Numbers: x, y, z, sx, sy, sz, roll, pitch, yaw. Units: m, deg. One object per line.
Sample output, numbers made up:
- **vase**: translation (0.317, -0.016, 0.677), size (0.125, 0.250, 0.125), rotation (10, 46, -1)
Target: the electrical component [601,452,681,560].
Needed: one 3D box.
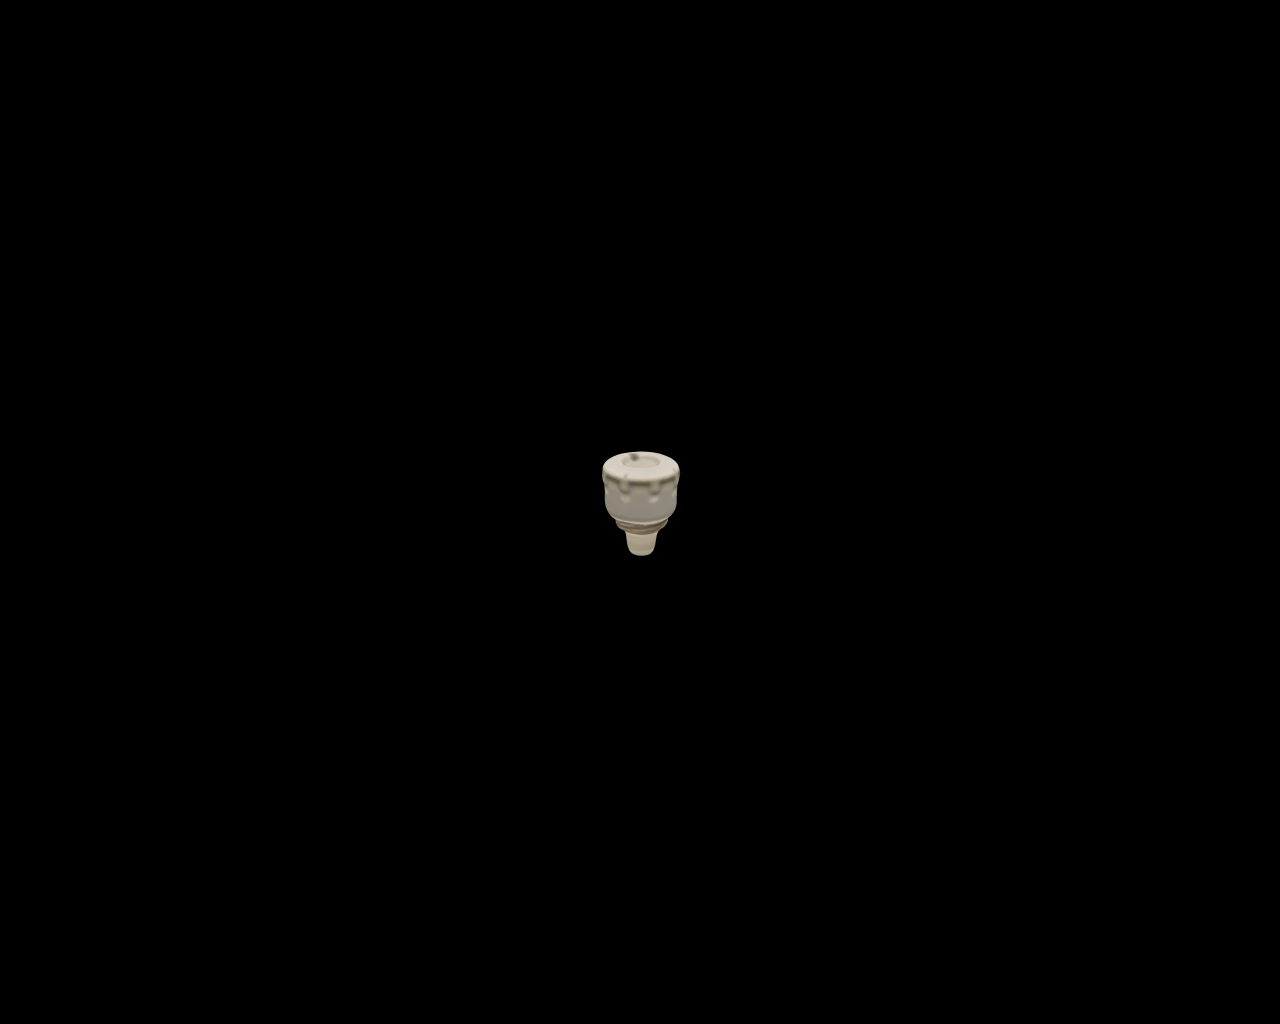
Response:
- **electrical component**: translation (0.001, -0.003, 0.650), size (0.048, 0.062, 0.048), rotation (0, 22, 0)
